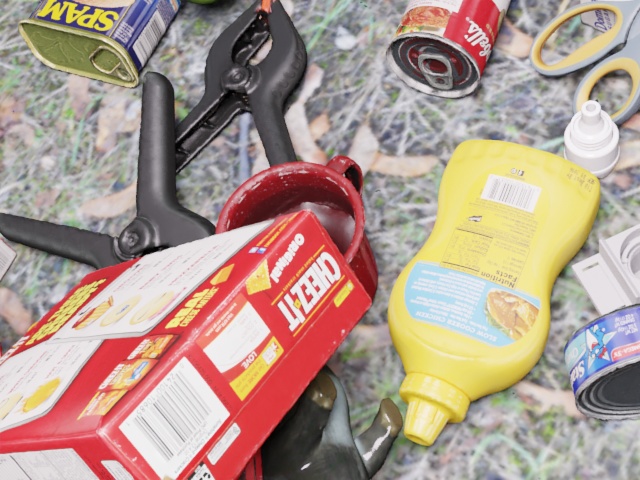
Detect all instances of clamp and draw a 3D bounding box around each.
[{"bbox_3d":[-0.046,-0.103,0.771,0.120,0.039,0.171,15,71,22],"label":"clamp"},{"bbox_3d":[-0.115,-0.007,0.723,0.164,0.036,0.210,-48,64,6],"label":"clamp"}]

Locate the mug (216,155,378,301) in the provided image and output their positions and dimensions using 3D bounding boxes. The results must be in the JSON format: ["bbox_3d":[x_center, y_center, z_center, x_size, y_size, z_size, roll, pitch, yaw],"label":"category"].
[{"bbox_3d":[-0.004,0.001,0.676,0.093,0.081,0.117,17,68,23],"label":"mug"}]

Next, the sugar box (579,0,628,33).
[{"bbox_3d":[0.271,-0.153,0.707,0.176,0.048,0.093,35,75,33],"label":"sugar box"}]

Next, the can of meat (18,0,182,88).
[{"bbox_3d":[-0.169,-0.176,0.837,0.102,0.057,0.084,17,64,22],"label":"can of meat"}]

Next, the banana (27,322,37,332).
[{"bbox_3d":[-0.147,0.136,0.657,0.069,0.037,0.198,4,56,-17],"label":"banana"}]

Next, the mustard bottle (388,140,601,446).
[{"bbox_3d":[0.095,0.034,0.643,0.096,0.058,0.191,19,68,19],"label":"mustard bottle"}]

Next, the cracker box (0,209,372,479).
[{"bbox_3d":[-0.099,0.074,0.559,0.214,0.072,0.164,-16,25,46],"label":"cracker box"}]

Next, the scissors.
[{"bbox_3d":[0.227,-0.136,0.675,0.202,0.016,0.096,-19,77,35],"label":"scissors"}]

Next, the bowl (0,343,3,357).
[{"bbox_3d":[-0.273,0.085,0.698,0.162,0.055,0.162,0,90,7],"label":"bowl"}]

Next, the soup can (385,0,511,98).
[{"bbox_3d":[0.095,-0.160,0.747,0.069,0.068,0.102,14,65,22],"label":"soup can"}]

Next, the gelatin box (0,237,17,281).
[{"bbox_3d":[-0.273,0.030,0.765,0.073,0.030,0.089,18,68,24],"label":"gelatin box"}]

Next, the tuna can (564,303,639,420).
[{"bbox_3d":[0.179,0.067,0.585,0.086,0.086,0.034,-13,58,8],"label":"tuna can"}]

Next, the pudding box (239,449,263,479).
[{"bbox_3d":[-0.080,0.152,0.581,0.114,0.039,0.090,-23,61,36],"label":"pudding box"}]
